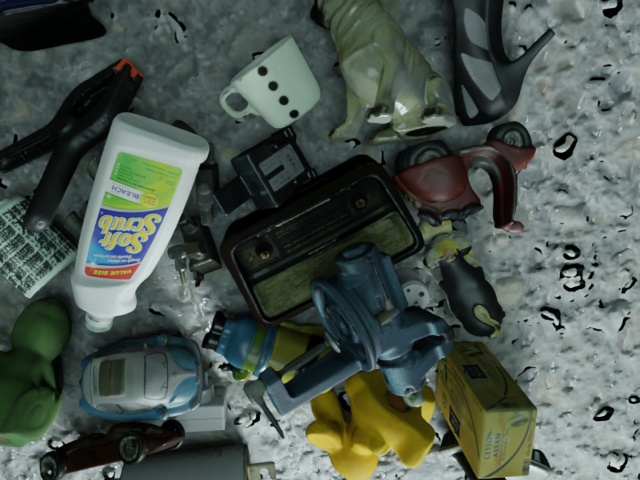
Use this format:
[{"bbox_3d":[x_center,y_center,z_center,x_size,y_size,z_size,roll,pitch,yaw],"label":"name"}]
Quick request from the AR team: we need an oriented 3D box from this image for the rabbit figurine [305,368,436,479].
[{"bbox_3d":[0.059,0.266,0.735,0.162,0.122,0.173,20,122,-7],"label":"rabbit figurine"}]

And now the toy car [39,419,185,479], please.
[{"bbox_3d":[-0.267,0.266,0.694,0.202,0.089,0.053,-21,73,22],"label":"toy car"}]

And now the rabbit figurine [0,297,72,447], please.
[{"bbox_3d":[-0.354,0.159,0.660,0.121,0.170,0.159,20,145,-8],"label":"rabbit figurine"}]

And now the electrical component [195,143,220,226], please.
[{"bbox_3d":[-0.136,-0.068,0.647,0.021,0.063,0.093,0,105,-3],"label":"electrical component"}]

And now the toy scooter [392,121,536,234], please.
[{"bbox_3d":[0.185,-0.063,0.658,0.184,0.075,0.135,-14,86,-6],"label":"toy scooter"}]

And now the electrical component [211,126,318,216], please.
[{"bbox_3d":[-0.069,-0.075,0.633,0.119,0.048,0.074,-36,107,-31],"label":"electrical component"}]

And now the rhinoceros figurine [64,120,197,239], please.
[{"bbox_3d":[-0.217,-0.062,0.638,0.112,0.073,0.190,34,101,-11],"label":"rhinoceros figurine"}]

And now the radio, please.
[{"bbox_3d":[-0.001,-0.002,0.670,0.230,0.073,0.131,-28,107,2],"label":"radio"}]

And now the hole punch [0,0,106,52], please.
[{"bbox_3d":[-0.300,-0.260,0.559,0.142,0.116,0.092,-9,98,-2],"label":"hole punch"}]

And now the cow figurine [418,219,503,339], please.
[{"bbox_3d":[0.177,0.047,0.688,0.068,0.098,0.167,-30,106,11],"label":"cow figurine"}]

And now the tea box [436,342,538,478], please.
[{"bbox_3d":[0.208,0.212,0.698,0.068,0.170,0.098,-1,104,-6],"label":"tea box"}]

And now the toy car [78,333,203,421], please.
[{"bbox_3d":[-0.234,0.170,0.672,0.162,0.103,0.109,-4,72,1],"label":"toy car"}]

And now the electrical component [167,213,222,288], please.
[{"bbox_3d":[-0.153,0.015,0.656,0.045,0.102,0.078,-23,81,-1],"label":"electrical component"}]

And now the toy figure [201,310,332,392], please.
[{"bbox_3d":[-0.061,0.149,0.701,0.180,0.089,0.082,21,110,-12],"label":"toy figure"}]

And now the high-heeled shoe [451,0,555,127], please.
[{"bbox_3d":[0.156,-0.258,0.631,0.249,0.086,0.145,50,130,3],"label":"high-heeled shoe"}]

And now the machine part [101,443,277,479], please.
[{"bbox_3d":[-0.183,0.331,0.748,0.243,0.079,0.079,-5,106,-2],"label":"machine part"}]

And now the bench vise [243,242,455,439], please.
[{"bbox_3d":[0.030,0.129,0.615,0.241,0.129,0.223,-30,122,-18],"label":"bench vise"}]

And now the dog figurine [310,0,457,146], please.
[{"bbox_3d":[0.080,-0.215,0.616,0.172,0.121,0.190,-1,84,-44],"label":"dog figurine"}]

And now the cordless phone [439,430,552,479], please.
[{"bbox_3d":[0.257,0.319,0.725,0.146,0.184,0.088,24,98,-10],"label":"cordless phone"}]
